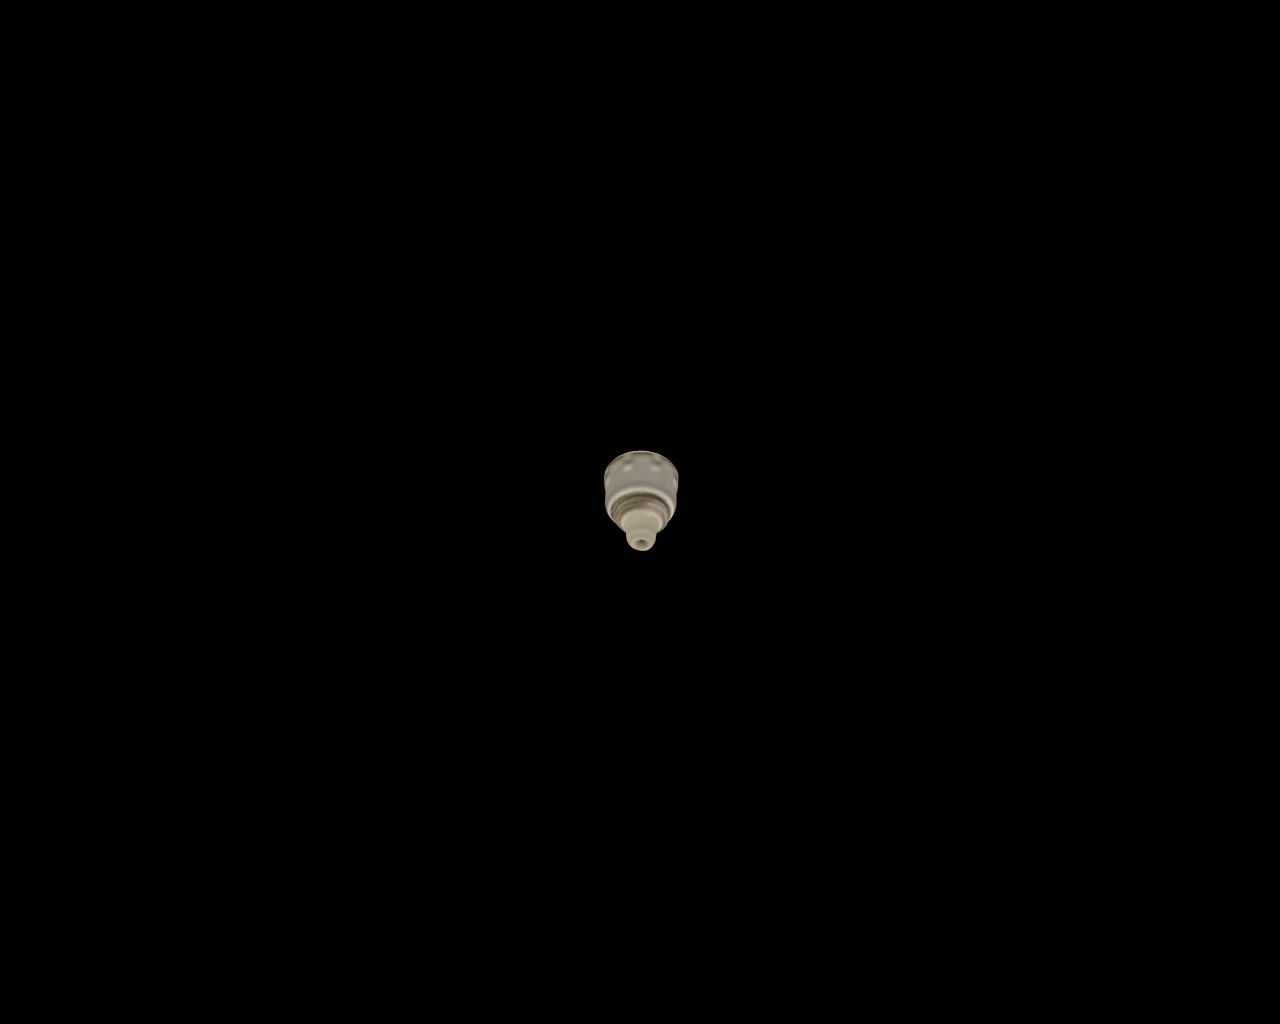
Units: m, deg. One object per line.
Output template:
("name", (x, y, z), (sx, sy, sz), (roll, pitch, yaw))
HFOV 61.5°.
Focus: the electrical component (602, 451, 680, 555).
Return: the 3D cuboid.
("electrical component", (0.001, -0.003, 0.650), (0.048, 0.062, 0.048), (0, -43, 0))
